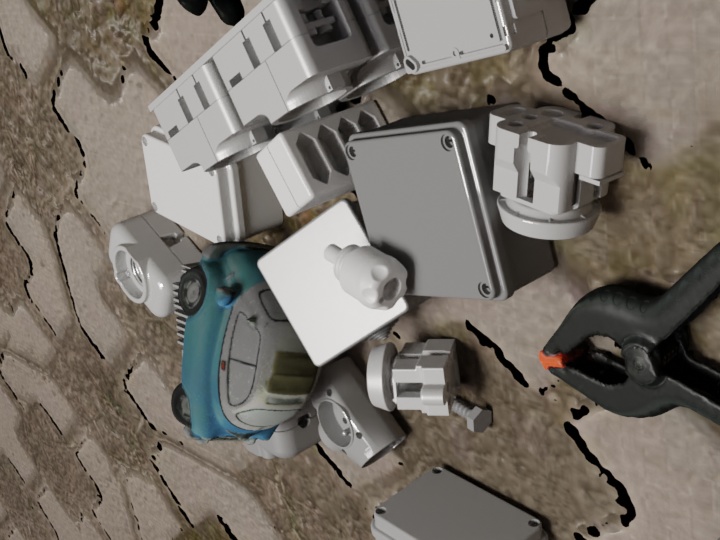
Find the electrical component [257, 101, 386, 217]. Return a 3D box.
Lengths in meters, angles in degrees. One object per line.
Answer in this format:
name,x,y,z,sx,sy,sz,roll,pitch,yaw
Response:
electrical component,-0.028,-0.069,0.730,0.076,0.083,0.047,-32,84,55

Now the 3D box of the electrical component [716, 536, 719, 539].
electrical component,0.249,0.129,0.510,0.089,0.062,0.150,52,143,18

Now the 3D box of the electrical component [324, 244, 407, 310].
electrical component,0.000,0.000,0.678,0.061,0.035,0.035,31,133,42

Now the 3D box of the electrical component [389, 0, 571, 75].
electrical component,0.068,-0.148,0.577,0.096,0.061,0.061,-1,110,53

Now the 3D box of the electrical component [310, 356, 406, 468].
electrical component,-0.010,0.120,0.856,0.077,0.044,0.079,54,144,15

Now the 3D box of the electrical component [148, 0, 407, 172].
electrical component,-0.047,-0.125,0.700,0.186,0.105,0.060,-22,93,55

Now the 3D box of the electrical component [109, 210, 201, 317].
electrical component,-0.190,-0.006,0.998,0.095,0.059,0.053,47,141,24

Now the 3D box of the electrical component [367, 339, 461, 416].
electrical component,0.037,0.074,0.747,0.055,0.066,0.048,-2,113,17

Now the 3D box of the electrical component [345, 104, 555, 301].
electrical component,0.054,-0.041,0.664,0.109,0.056,0.108,2,112,52

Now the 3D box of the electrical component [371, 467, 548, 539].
electrical component,0.071,0.198,0.770,0.113,0.078,0.057,21,129,45

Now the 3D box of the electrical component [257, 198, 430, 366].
electrical component,-0.010,0.007,0.757,0.100,0.048,0.099,-34,82,28

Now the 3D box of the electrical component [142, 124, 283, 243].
electrical component,-0.121,-0.074,0.870,0.113,0.057,0.078,26,130,42

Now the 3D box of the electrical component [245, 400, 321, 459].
electrical component,-0.077,0.122,0.935,0.095,0.054,0.059,17,123,47

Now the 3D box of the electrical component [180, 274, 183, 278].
electrical component,-0.130,0.040,0.963,0.043,0.043,0.081,12,120,49

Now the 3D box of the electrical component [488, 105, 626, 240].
electrical component,0.105,-0.053,0.591,0.078,0.058,0.057,27,127,41
